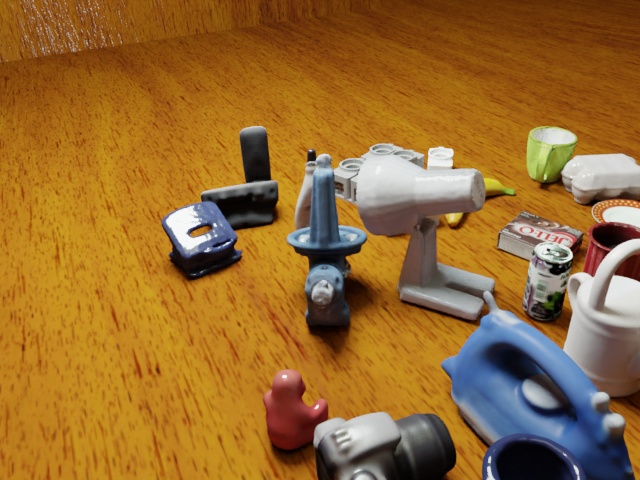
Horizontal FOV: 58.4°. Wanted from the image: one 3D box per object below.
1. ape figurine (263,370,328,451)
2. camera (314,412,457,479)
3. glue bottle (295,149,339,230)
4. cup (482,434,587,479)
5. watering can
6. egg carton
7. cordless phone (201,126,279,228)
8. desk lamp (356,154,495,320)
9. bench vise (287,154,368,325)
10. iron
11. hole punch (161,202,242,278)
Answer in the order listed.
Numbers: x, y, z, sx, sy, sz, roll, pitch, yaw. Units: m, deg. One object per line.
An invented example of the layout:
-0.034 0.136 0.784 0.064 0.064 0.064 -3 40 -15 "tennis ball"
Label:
-0.033 0.187 0.656 0.077 0.092 0.076 18 38 30 "ape figurine"
0.073 0.229 0.572 0.137 0.101 0.142 -14 34 -17 "camera"
-0.008 -0.077 0.996 0.078 0.173 0.037 -2 32 3 "glue bottle"
0.183 0.250 0.534 0.118 0.095 0.091 -14 34 -16 "cup"
0.363 0.089 0.682 0.101 0.194 0.172 -26 39 -32 "watering can"
0.553 -0.119 1.112 0.150 0.069 0.107 -3 32 -1 "egg carton"
-0.153 -0.121 1.066 0.148 0.185 0.094 -12 33 -14 "cordless phone"
0.159 -0.016 0.847 0.202 0.214 0.118 15 37 26 "desk lamp"
0.019 0.001 0.826 0.121 0.220 0.207 -10 33 -11 "bench vise"
0.247 0.170 0.613 0.119 0.141 0.257 -18 35 -22 "iron"
-0.200 -0.004 0.973 0.109 0.091 0.100 -25 38 -30 "hole punch"
